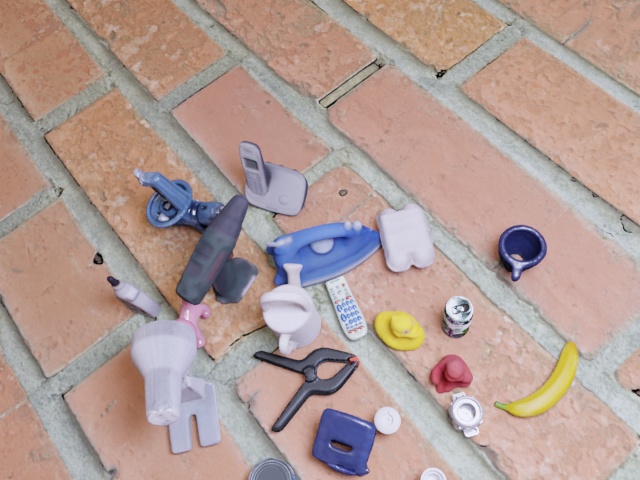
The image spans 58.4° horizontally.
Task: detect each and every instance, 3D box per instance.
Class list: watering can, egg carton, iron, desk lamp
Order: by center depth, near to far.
[{"bbox_3d":[-0.267,0.274,1.066,0.118,0.214,0.203,-15,63,1],"label":"desk lamp"},{"bbox_3d":[-0.062,0.131,1.116,0.101,0.194,0.172,-18,63,0],"label":"watering can"},{"bbox_3d":[0.011,0.004,1.196,0.258,0.142,0.118,-18,63,0],"label":"iron"},{"bbox_3d":[0.182,-0.005,1.216,0.107,0.069,0.150,-13,63,2],"label":"egg carton"}]

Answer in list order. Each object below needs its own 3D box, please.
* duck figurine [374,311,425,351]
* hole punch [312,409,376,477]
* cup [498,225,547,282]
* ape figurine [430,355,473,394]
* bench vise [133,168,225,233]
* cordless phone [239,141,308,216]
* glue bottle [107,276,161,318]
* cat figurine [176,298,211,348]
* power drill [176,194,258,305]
[{"bbox_3d":[0.156,0.169,1.127,0.104,0.086,0.077,25,71,19],"label":"duck figurine"},{"bbox_3d":[0.046,0.370,1.043,0.108,0.091,0.101,15,68,15],"label":"hole punch"},{"bbox_3d":[0.397,0.041,1.149,0.091,0.095,0.118,13,67,14],"label":"cup"},{"bbox_3d":[0.249,0.248,1.072,0.077,0.092,0.076,17,68,16],"label":"ape figurine"},{"bbox_3d":[-0.298,-0.093,1.243,0.207,0.220,0.121,-7,64,5],"label":"bench vise"},{"bbox_3d":[-0.106,-0.140,1.257,0.147,0.185,0.094,14,67,15],"label":"cordless phone"},{"bbox_3d":[-0.395,0.112,1.185,0.078,0.173,0.037,18,68,16],"label":"glue bottle"},{"bbox_3d":[-0.277,0.175,1.169,0.067,0.118,0.128,-2,64,8],"label":"cat figurine"},{"bbox_3d":[-0.196,0.041,1.170,0.075,0.209,0.230,25,70,19],"label":"power drill"}]
